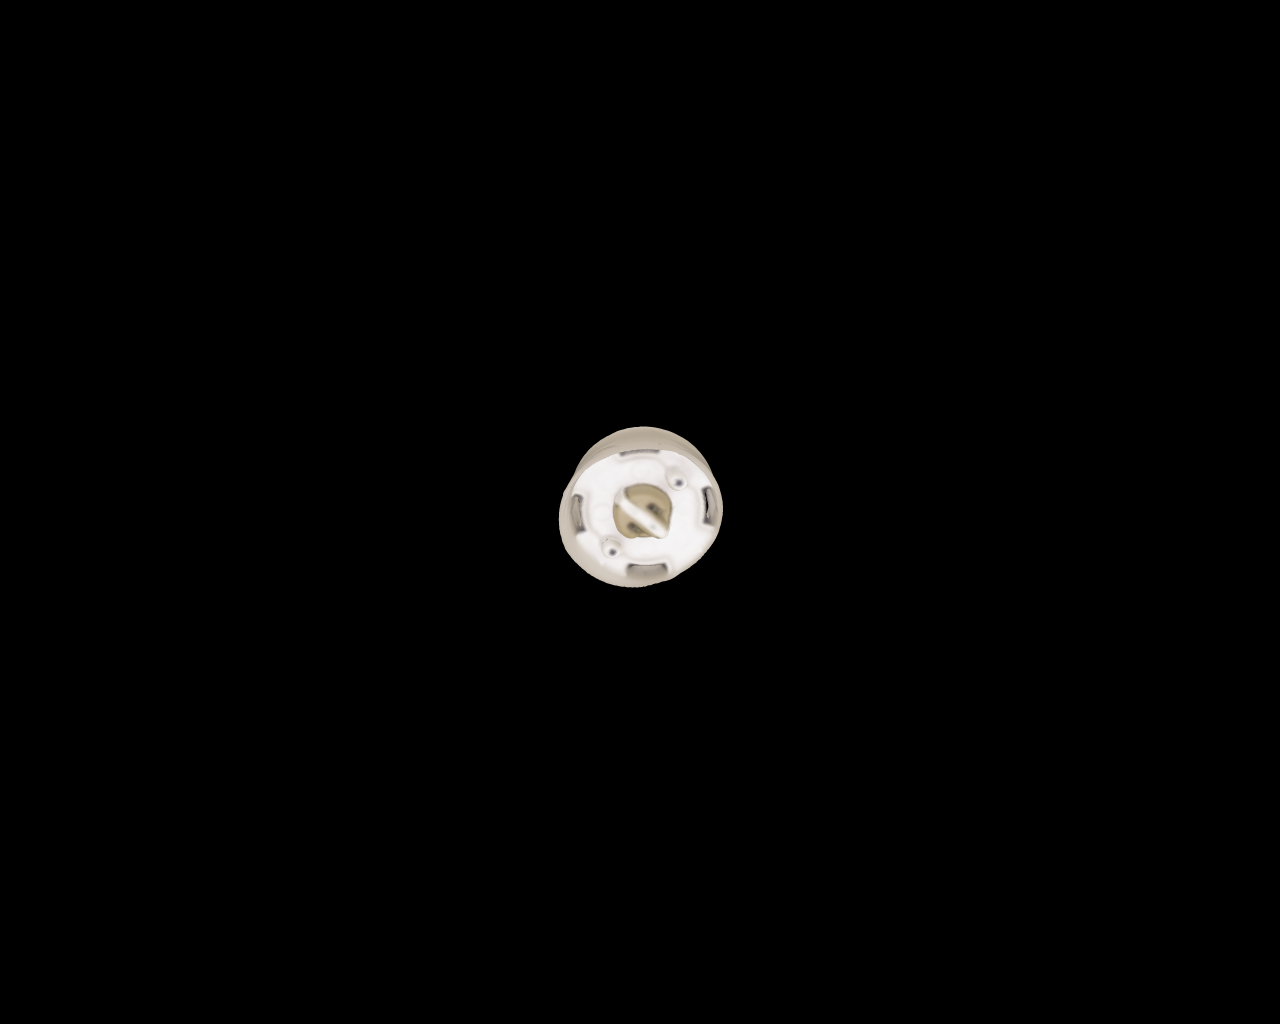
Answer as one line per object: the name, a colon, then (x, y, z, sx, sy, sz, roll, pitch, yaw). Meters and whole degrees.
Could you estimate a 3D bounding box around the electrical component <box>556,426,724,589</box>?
electrical component: (0.001, -0.003, 0.650, 0.099, 0.099, 0.064, 0, 23, 0)
